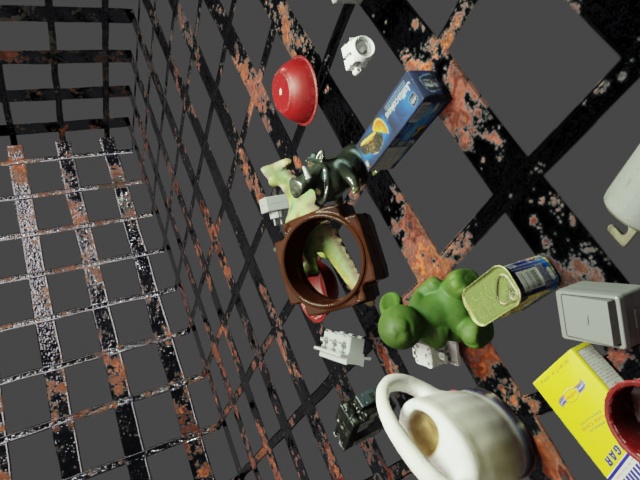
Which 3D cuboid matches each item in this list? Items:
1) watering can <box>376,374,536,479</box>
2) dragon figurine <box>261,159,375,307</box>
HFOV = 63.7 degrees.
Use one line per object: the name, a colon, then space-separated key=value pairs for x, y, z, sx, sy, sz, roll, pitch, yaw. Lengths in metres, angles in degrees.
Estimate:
watering can: x=0.220 y=0.316 z=0.716 sx=0.354 sy=0.224 sz=0.102 roll=48 pitch=122 yaw=43
dragon figurine: x=0.003 y=-0.057 z=1.126 sx=0.415 sy=0.123 sz=0.238 roll=34 pitch=122 yaw=37
